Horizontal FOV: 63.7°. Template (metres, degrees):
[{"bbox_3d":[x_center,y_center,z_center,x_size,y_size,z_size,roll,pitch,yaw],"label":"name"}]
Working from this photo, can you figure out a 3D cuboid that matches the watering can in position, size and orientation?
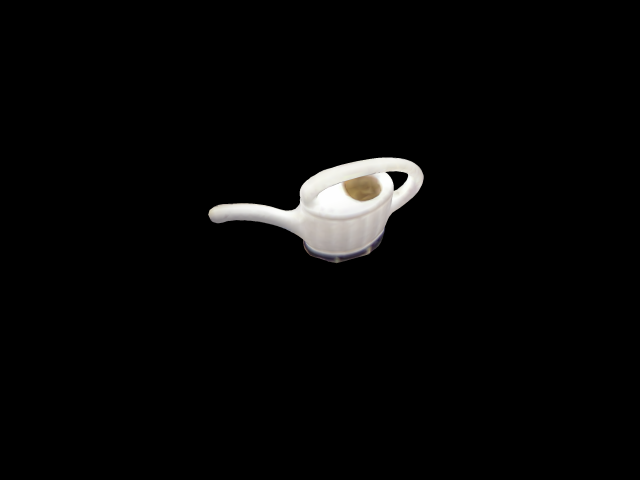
[{"bbox_3d":[0.003,-0.043,0.850,0.348,0.106,0.219,-15,-30,-9],"label":"watering can"}]
